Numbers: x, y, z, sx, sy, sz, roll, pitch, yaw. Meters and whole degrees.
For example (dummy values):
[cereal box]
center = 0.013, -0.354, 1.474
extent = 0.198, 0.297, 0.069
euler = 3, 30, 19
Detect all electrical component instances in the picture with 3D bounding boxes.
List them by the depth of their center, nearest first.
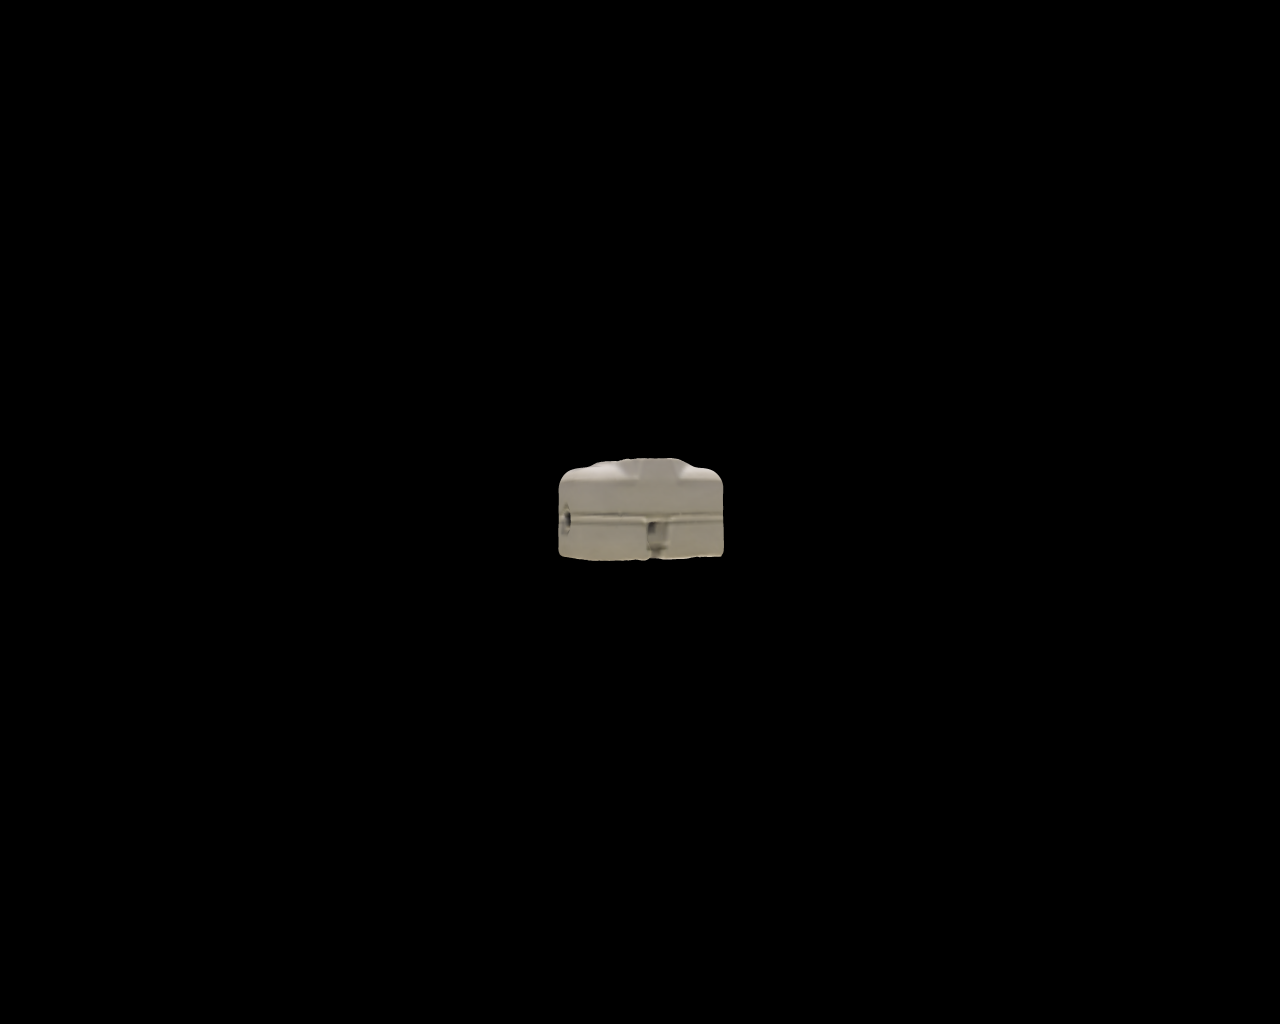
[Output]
[electrical component]
center = 0.001, -0.003, 0.650
extent = 0.095, 0.059, 0.053
euler = 0, 0, -21
